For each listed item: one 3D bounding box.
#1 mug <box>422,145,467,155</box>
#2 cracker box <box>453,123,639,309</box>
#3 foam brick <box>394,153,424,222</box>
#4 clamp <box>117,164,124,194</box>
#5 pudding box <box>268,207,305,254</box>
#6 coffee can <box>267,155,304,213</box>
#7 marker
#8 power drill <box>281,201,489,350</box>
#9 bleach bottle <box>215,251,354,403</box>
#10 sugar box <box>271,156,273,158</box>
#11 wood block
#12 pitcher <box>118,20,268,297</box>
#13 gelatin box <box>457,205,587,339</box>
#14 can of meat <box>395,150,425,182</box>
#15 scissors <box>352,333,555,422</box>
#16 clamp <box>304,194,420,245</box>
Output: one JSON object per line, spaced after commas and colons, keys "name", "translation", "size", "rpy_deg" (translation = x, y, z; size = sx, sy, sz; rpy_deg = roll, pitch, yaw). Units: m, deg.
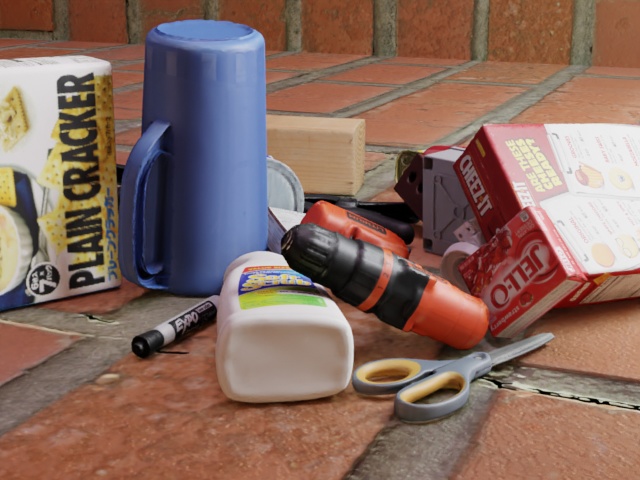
{"name": "mug", "translation": [0.174, -0.068, 1.293], "size": [0.082, 0.093, 0.117], "rpy_deg": [9, -14, 43]}
{"name": "cracker box", "translation": [0.248, -0.025, 0.979], "size": [0.213, 0.072, 0.164], "rpy_deg": [-4, 59, -28]}
{"name": "foam brick", "translation": [0.131, -0.053, 1.209], "size": [0.051, 0.053, 0.078], "rpy_deg": [17, 24, -39]}
{"name": "clamp", "translation": [-0.218, -0.076, 1.370], "size": [0.209, 0.036, 0.165], "rpy_deg": [-6, 26, -26]}
{"name": "pudding box", "translation": [-0.007, 0.001, 1.080], "size": [0.090, 0.039, 0.113], "rpy_deg": [9, 11, -14]}
{"name": "coffee can", "translation": [-0.089, -0.053, 1.180], "size": [0.102, 0.103, 0.140], "rpy_deg": [-5, 16, -20]}
{"name": "marker", "translation": [-0.117, 0.071, 0.885], "size": [0.020, 0.020, 0.120], "rpy_deg": [8, 17, 25]}
{"name": "power drill", "translation": [0.035, 0.020, 0.900], "size": [0.184, 0.057, 0.188], "rpy_deg": [27, 8, -19]}
{"name": "bleach bottle", "translation": [-0.044, 0.055, 0.868], "size": [0.102, 0.068, 0.251], "rpy_deg": [0, 13, -11]}
{"name": "sugar box", "translation": [-0.131, -0.067, 1.293], "size": [0.176, 0.048, 0.093], "rpy_deg": [1, 28, -21]}
{"name": "wood block", "translation": [-0.047, -0.117, 1.433], "size": [0.206, 0.091, 0.090], "rpy_deg": [4, 16, 11]}
{"name": "pitcher", "translation": [-0.115, -0.074, 0.996], "size": [0.145, 0.243, 0.149], "rpy_deg": [-1, 22, -9]}
{"name": "gelatin box", "translation": [0.163, 0.027, 0.874], "size": [0.030, 0.089, 0.073], "rpy_deg": [10, 47, -43]}
{"name": "can of meat", "translation": [0.164, -0.090, 1.406], "size": [0.102, 0.057, 0.083], "rpy_deg": [15, 19, 40]}
{"name": "scissors", "translation": [0.100, 0.094, 0.817], "size": [0.096, 0.016, 0.201], "rpy_deg": [10, 18, 30]}
{"name": "clamp", "translation": [0.039, -0.030, 1.225], "size": [0.172, 0.039, 0.120], "rpy_deg": [13, 12, 17]}
